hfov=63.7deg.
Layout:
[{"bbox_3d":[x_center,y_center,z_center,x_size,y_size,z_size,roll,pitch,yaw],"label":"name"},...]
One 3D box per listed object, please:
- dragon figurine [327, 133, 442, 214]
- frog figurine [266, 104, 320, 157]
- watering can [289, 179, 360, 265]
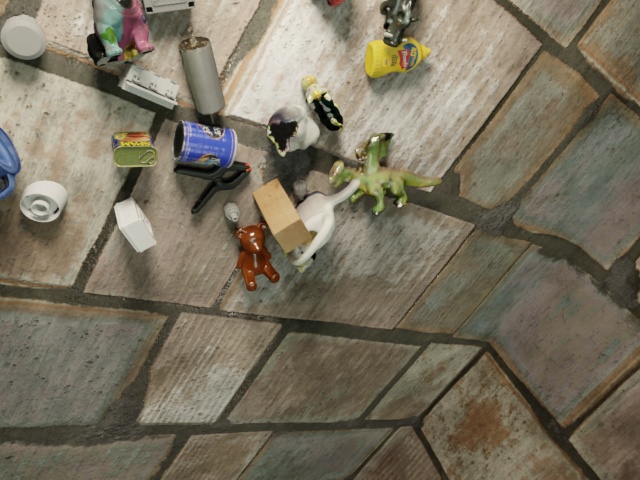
[{"bbox_3d":[0.208,-0.226,1.638,0.412,0.124,0.237,-19,127,-15],"label":"dragon figurine"},{"bbox_3d":[-0.068,-0.310,1.424,0.162,0.123,0.134,-37,143,-53],"label":"frog figurine"},{"bbox_3d":[0.005,-0.079,1.562,0.103,0.229,0.343,28,112,-23],"label":"watering can"}]
